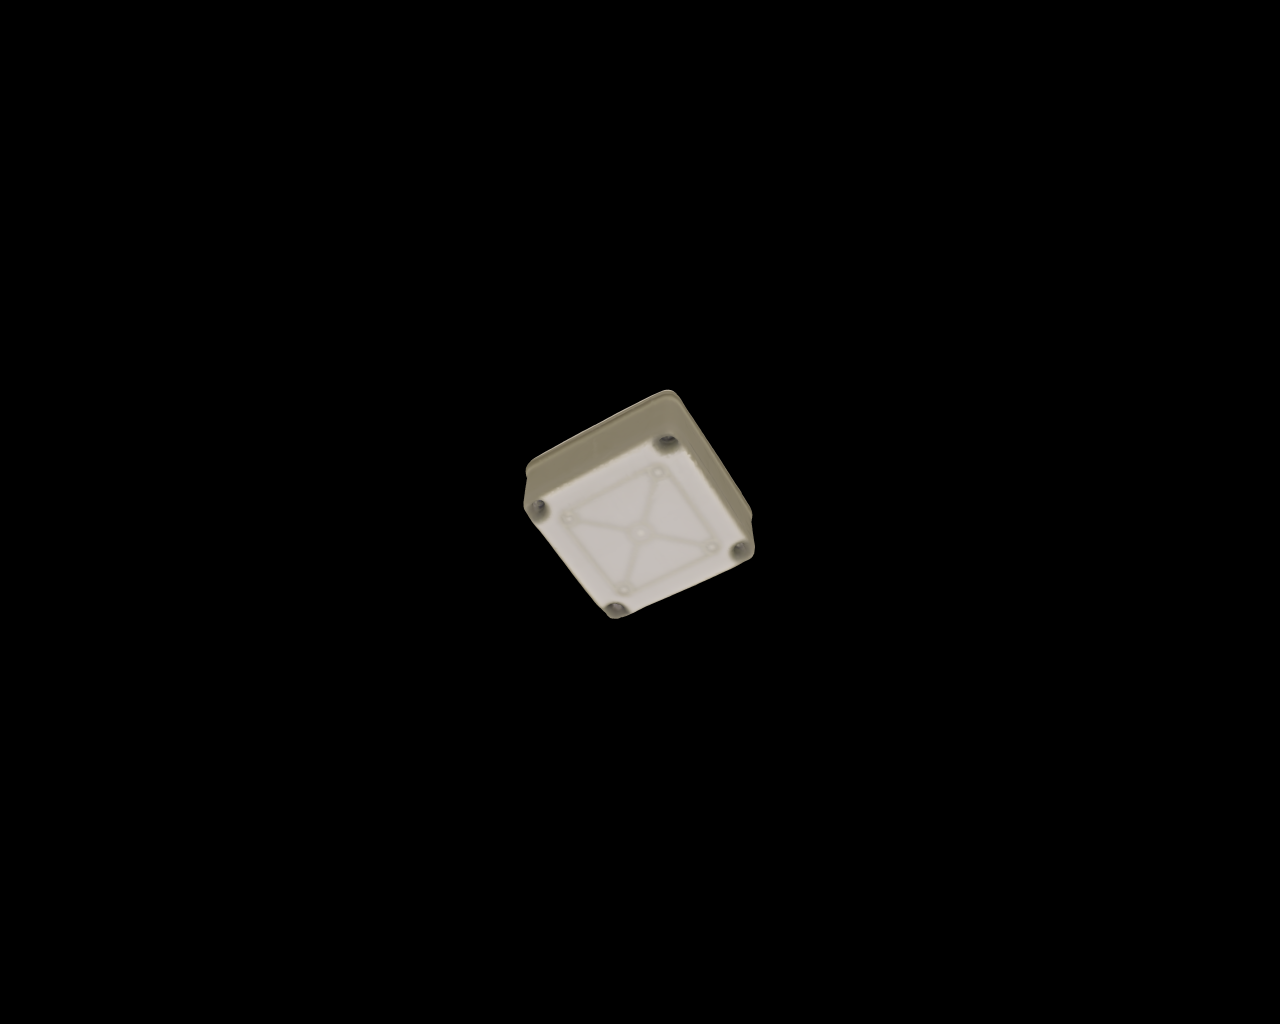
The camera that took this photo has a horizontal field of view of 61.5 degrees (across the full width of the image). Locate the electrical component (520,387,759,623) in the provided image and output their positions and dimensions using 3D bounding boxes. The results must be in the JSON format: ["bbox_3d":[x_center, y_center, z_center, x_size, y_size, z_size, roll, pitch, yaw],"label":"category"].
[{"bbox_3d":[0.001,-0.003,0.650,0.108,0.108,0.056,-26,30,17],"label":"electrical component"}]
